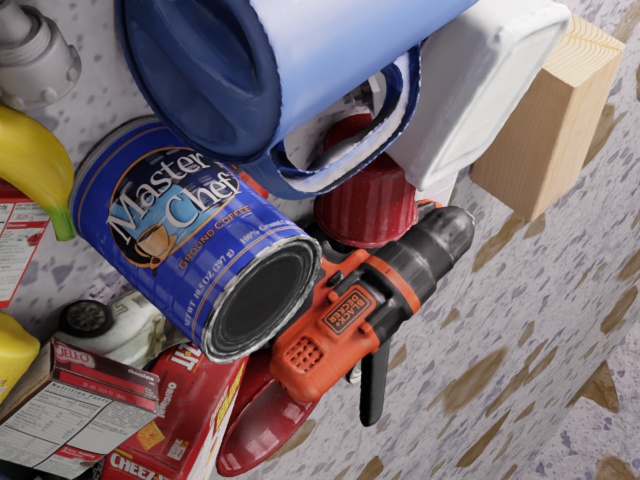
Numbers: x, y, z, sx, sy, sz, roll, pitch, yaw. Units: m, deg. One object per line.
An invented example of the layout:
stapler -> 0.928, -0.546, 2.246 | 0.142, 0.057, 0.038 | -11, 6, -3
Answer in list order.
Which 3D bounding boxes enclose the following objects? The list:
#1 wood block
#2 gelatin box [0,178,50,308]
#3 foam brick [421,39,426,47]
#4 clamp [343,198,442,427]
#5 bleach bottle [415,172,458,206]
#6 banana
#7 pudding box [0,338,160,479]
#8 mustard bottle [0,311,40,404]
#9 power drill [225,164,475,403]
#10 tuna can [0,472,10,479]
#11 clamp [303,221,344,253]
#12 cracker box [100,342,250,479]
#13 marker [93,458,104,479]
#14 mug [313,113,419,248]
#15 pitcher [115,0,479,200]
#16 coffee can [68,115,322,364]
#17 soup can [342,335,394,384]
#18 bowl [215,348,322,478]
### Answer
wood block -> 0.234, -0.129, 1.122 | 0.090, 0.091, 0.206 | -38, 153, -27
gelatin box -> -0.206, 0.001, 0.636 | 0.073, 0.030, 0.089 | -4, 130, -56
foam brick -> 0.067, -0.158, 0.842 | 0.053, 0.051, 0.078 | -42, 155, -17
clamp -> 0.035, 0.045, 0.953 | 0.164, 0.036, 0.210 | 31, 88, -24
bleach bottle -> 0.102, -0.085, 0.999 | 0.102, 0.068, 0.251 | -32, 148, -50
banana -> -0.194, -0.044, 0.556 | 0.197, 0.037, 0.069 | 12, 73, -55
pudding box -> -0.181, 0.122, 0.754 | 0.089, 0.039, 0.114 | 28, 126, -35
mustard bottle -> -0.265, 0.130, 0.684 | 0.192, 0.058, 0.096 | -53, 168, 6
power drill -> -0.005, 0.001, 0.784 | 0.184, 0.188, 0.057 | -42, 153, -13
tuna can -> -0.258, 0.206, 0.773 | 0.086, 0.086, 0.033 | -47, 157, -6
clamp -> -0.028, 0.026, 0.964 | 0.120, 0.039, 0.171 | -50, 155, 23
cracker box -> -0.133, 0.189, 0.911 | 0.164, 0.072, 0.214 | -64, 174, -50
marker -> -0.193, 0.201, 0.957 | 0.020, 0.020, 0.121 | -9, 133, -56
mug -> 0.045, -0.062, 0.917 | 0.081, 0.093, 0.117 | 93, 12, -46
pitcher -> 0.009, -0.145, 0.661 | 0.242, 0.145, 0.149 | -35, 149, -36
coffee can -> -0.084, -0.002, 0.703 | 0.102, 0.140, 0.103 | -39, 154, -24
soup can -> 0.013, 0.083, 1.033 | 0.068, 0.102, 0.068 | -41, 156, -24
bowl -> -0.061, 0.162, 1.081 | 0.162, 0.055, 0.162 | -38, 153, -24
